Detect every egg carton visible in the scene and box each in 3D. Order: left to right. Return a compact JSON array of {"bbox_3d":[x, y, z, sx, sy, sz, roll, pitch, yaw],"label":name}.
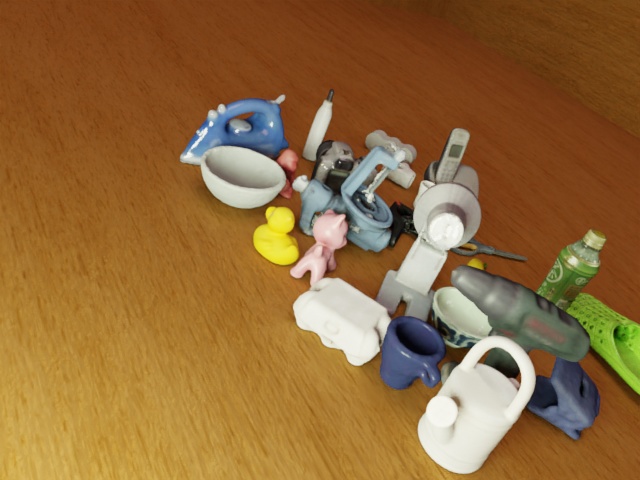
[{"bbox_3d":[0.036,0.124,0.889,0.150,0.069,0.107,32,34,16],"label":"egg carton"}]

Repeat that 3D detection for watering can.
[{"bbox_3d":[0.207,0.211,0.746,0.100,0.194,0.173,34,35,19],"label":"watering can"}]

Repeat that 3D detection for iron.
[{"bbox_3d":[-0.177,-0.243,1.231,0.259,0.141,0.118,-18,49,-44],"label":"iron"}]

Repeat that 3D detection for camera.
[{"bbox_3d":[0.051,-0.176,1.300,0.143,0.101,0.136,9,35,-19],"label":"camera"}]

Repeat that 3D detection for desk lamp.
[{"bbox_3d":[0.196,0.018,1.000,0.118,0.213,0.203,25,33,6],"label":"desk lamp"}]

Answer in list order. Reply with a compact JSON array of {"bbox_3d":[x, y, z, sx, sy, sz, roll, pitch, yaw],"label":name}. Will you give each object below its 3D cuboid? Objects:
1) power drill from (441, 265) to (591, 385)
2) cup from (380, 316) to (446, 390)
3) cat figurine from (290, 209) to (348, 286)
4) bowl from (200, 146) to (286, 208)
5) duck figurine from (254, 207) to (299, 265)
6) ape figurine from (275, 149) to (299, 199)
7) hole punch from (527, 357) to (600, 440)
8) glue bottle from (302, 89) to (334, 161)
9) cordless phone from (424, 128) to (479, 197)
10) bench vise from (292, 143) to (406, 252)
[{"bbox_3d":[0.265,0.152,0.851,0.229,0.208,0.075,18,33,-5],"label":"power drill"},{"bbox_3d":[0.132,0.183,0.835,0.092,0.095,0.117,3,37,-26],"label":"cup"},{"bbox_3d":[0.009,0.004,1.003,0.067,0.118,0.128,25,33,6],"label":"cat figurine"},{"bbox_3d":[-0.155,-0.111,1.115,0.167,0.075,0.167,15,33,-10],"label":"bowl"},{"bbox_3d":[-0.069,-0.015,1.015,0.078,0.086,0.104,-8,43,-37],"label":"duck figurine"},{"bbox_3d":[-0.072,-0.145,1.195,0.076,0.092,0.078,32,34,16],"label":"ape figurine"},{"bbox_3d":[0.397,0.239,0.907,0.101,0.091,0.109,31,34,15],"label":"hole punch"},{"bbox_3d":[0.003,-0.276,1.351,0.037,0.173,0.078,21,33,0],"label":"glue bottle"},{"bbox_3d":[0.339,-0.177,1.387,0.148,0.185,0.094,3,37,-26],"label":"cordless phone"},{"bbox_3d":[0.060,-0.088,1.069,0.208,0.220,0.121,9,35,-18],"label":"bench vise"}]
